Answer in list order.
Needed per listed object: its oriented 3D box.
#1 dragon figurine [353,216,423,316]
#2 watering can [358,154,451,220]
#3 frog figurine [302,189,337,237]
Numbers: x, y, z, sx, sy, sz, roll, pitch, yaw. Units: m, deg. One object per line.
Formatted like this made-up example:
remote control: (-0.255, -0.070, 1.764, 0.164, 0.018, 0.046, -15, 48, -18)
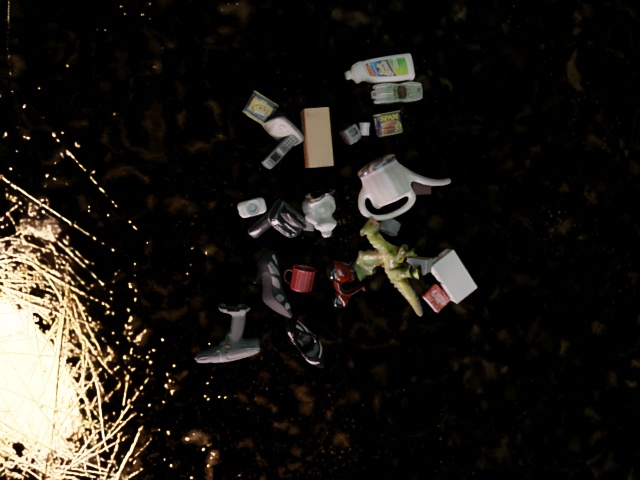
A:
dragon figurine: (0.244, 0.107, 1.920, 0.242, 0.405, 0.124, -2, 19, 25)
watering can: (0.288, -0.216, 1.901, 0.347, 0.224, 0.104, -27, 3, 2)
frog figurine: (0.006, -0.094, 1.866, 0.122, 0.157, 0.140, 3, 26, 32)
